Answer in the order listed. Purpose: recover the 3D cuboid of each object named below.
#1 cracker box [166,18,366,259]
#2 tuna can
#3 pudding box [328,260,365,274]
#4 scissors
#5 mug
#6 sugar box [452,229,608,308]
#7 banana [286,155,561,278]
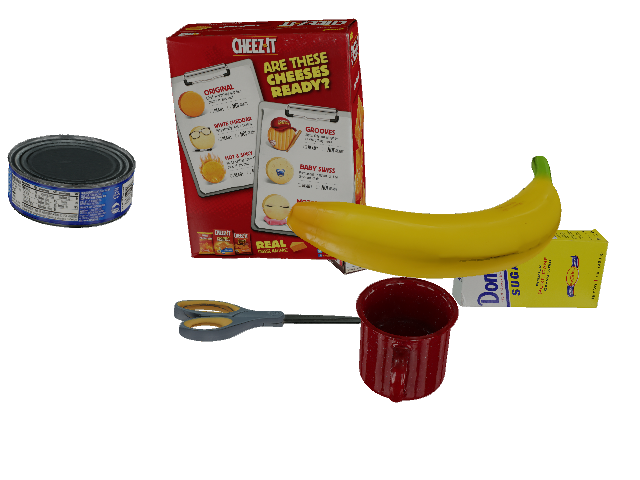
[{"bbox_3d":[-0.044,-0.091,0.981,0.164,0.214,0.072,0,23,10],"label":"cracker box"},{"bbox_3d":[-0.172,-0.041,0.738,0.086,0.034,0.086,7,26,-4],"label":"tuna can"},{"bbox_3d":[0.062,0.005,1.510,0.113,0.039,0.090,-15,27,-22],"label":"pudding box"},{"bbox_3d":[-0.059,0.087,1.106,0.202,0.016,0.096,6,19,9],"label":"scissors"},{"bbox_3d":[0.076,0.100,0.980,0.093,0.081,0.117,5,34,5],"label":"mug"},{"bbox_3d":[0.254,0.034,1.303,0.176,0.093,0.048,-1,21,-10],"label":"sugar box"},{"bbox_3d":[0.076,-0.007,0.626,0.197,0.037,0.070,-11,44,-32],"label":"banana"}]
